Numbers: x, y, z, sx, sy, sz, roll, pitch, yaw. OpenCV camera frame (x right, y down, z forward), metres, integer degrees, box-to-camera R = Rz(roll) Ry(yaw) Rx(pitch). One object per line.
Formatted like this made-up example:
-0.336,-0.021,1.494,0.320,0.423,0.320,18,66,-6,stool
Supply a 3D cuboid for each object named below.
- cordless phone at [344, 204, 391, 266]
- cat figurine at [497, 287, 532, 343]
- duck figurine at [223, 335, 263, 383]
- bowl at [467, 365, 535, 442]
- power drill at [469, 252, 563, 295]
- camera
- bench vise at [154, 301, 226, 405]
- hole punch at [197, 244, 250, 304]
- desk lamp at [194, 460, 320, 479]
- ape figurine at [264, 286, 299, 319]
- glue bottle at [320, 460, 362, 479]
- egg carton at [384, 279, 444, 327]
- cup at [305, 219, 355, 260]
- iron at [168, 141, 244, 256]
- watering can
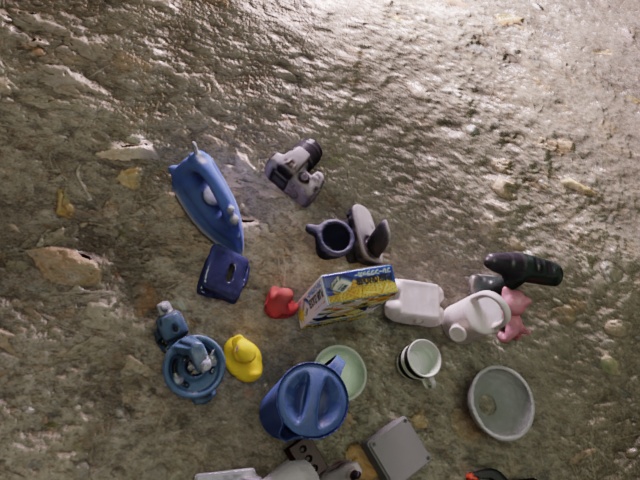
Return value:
0.121,-0.028,1.333,0.094,0.185,0.147,-9,72,-21,cordless phone
0.477,0.178,1.403,0.067,0.117,0.128,-11,72,-21,cat figurine
-0.155,0.243,1.190,0.078,0.086,0.104,-27,79,-25,duck figurine
0.404,0.379,1.322,0.168,0.074,0.167,7,67,-15,bowl
0.451,0.089,1.380,0.230,0.208,0.075,4,67,-16,power drill
-0.040,-0.179,1.390,0.143,0.100,0.137,40,63,1,camera
-0.263,0.213,1.091,0.207,0.219,0.122,43,63,3,bench vise
-0.205,0.073,1.240,0.101,0.091,0.109,17,65,-11,hole punch
-0.117,0.471,1.038,0.204,0.213,0.118,0,69,-18,desk lamp
-0.083,0.133,1.254,0.076,0.092,0.078,-26,78,-25,ape figurine
0.048,0.459,1.119,0.078,0.173,0.037,-28,79,-25,glue bottle
0.224,0.150,1.359,0.150,0.069,0.107,8,67,-15,egg carton
0.012,0.005,1.335,0.118,0.095,0.092,22,64,-8,cup
-0.230,-0.092,1.270,0.119,0.141,0.258,-30,80,-26,iron
0.366,0.180,1.323,0.101,0.194,0.173,35,63,-1,watering can
